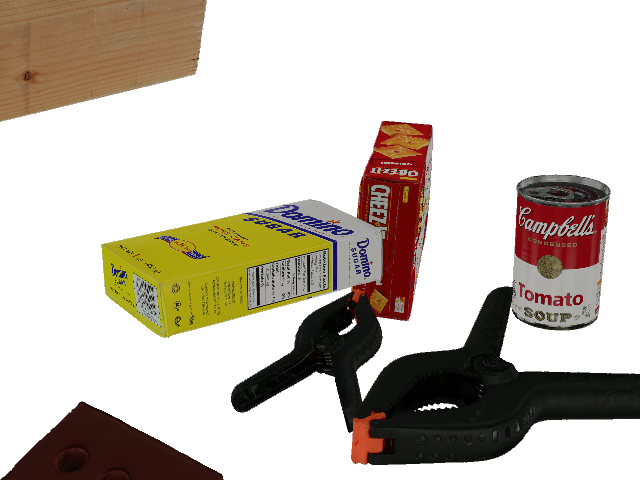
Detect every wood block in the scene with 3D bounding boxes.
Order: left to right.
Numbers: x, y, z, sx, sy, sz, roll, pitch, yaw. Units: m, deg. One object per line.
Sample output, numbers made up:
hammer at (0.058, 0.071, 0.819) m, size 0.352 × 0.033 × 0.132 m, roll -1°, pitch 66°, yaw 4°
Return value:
wood block at (-0.202, -0.167, 0.837) m, size 0.205 × 0.091 × 0.090 m, roll -20°, pitch 52°, yaw -34°

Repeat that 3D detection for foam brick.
foam brick at (-0.081, 0.114, 0.436) m, size 0.078 × 0.051 × 0.052 m, roll 21°, pitch 45°, yaw 25°

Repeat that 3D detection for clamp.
clamp at (0.013, 0.106, 0.940) m, size 0.120 × 0.039 × 0.171 m, roll 17°, pitch 44°, yaw 28°
clamp at (0.098, 0.084, 0.646) m, size 0.209 × 0.036 × 0.165 m, roll -12°, pitch 26°, yaw -28°

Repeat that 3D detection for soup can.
soup can at (0.179, 0.008, 0.806) m, size 0.068 × 0.102 × 0.068 m, roll -1°, pitch 21°, yaw 0°

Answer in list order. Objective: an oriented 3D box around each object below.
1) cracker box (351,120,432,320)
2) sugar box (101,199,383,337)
cracker box at (0.084, -0.030, 1.225) m, size 0.072 × 0.164 × 0.213 m, roll 6°, pitch 23°, yaw 8°
sugar box at (-0.053, 0.014, 0.746) m, size 0.175 × 0.048 × 0.093 m, roll -17°, pitch 26°, yaw -31°
